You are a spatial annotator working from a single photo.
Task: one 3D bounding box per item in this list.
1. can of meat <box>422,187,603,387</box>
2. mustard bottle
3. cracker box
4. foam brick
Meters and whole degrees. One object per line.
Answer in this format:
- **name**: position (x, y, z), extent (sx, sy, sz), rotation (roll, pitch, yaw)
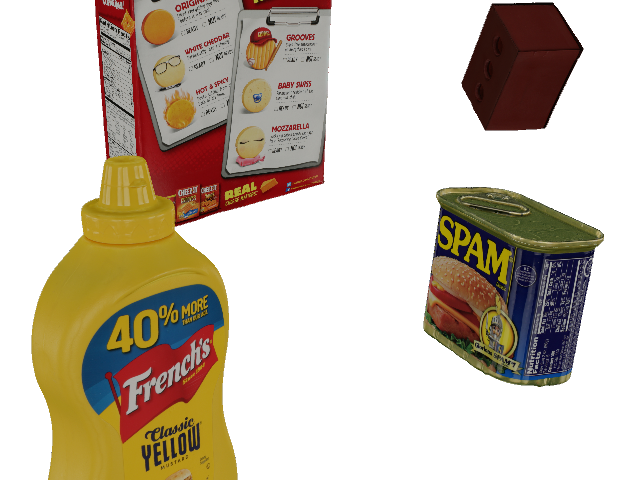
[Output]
- **can of meat**: position (0.102, 0.024, 0.594), extent (0.057, 0.084, 0.102), rotation (-3, 20, -27)
- **mustard bottle**: position (-0.084, 0.056, 0.492), extent (0.096, 0.192, 0.058), rotation (-16, 22, -41)
- **cracker box**: position (-0.076, -0.129, 0.777), extent (0.163, 0.214, 0.072), rotation (-18, 34, -32)
- **foam brick**: position (0.141, -0.123, 0.758), extent (0.051, 0.053, 0.078), rotation (-6, -38, -18)
